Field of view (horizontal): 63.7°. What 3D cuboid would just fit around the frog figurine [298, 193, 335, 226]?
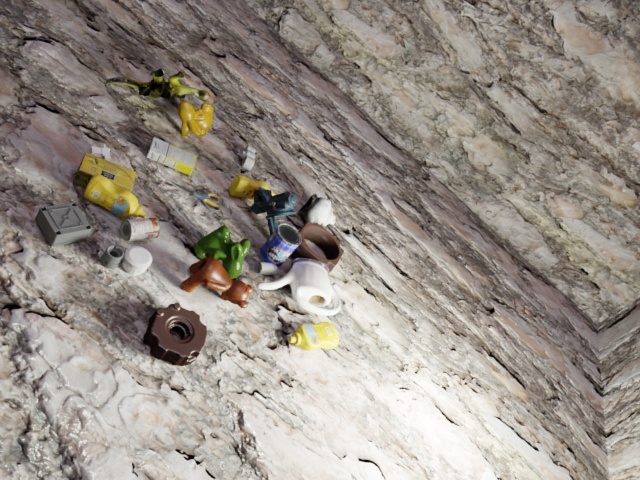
[{"bbox_3d":[0.007,-0.113,2.246,0.158,0.122,0.140,40,64,-17],"label":"frog figurine"}]

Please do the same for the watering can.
[{"bbox_3d":[-0.069,0.153,1.860,0.345,0.102,0.230,25,35,-24],"label":"watering can"}]

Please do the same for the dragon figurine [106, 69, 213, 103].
[{"bbox_3d":[-0.653,-0.628,2.168,0.410,0.122,0.242,8,0,5],"label":"dragon figurine"}]
